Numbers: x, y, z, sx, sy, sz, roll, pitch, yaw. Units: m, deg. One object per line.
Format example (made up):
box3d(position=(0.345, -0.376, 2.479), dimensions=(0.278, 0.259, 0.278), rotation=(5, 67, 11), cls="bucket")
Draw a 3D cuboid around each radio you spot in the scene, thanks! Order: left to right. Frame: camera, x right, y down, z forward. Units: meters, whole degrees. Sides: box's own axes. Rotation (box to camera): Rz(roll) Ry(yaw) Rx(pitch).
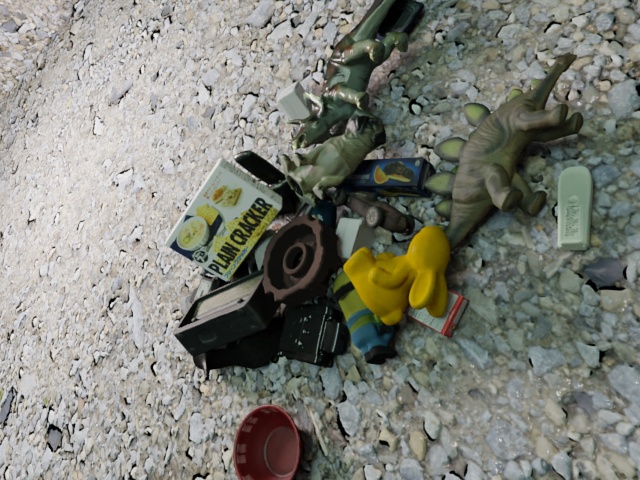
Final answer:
box3d(position=(-0.189, 0.150, 1.111), dimensions=(0.230, 0.073, 0.131), rotation=(-26, 21, 29), cls="radio")

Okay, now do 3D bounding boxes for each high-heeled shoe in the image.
box3d(position=(-0.166, 0.213, 1.155), dimensions=(0.249, 0.086, 0.145), rotation=(-30, 22, 3), cls="high-heeled shoe")

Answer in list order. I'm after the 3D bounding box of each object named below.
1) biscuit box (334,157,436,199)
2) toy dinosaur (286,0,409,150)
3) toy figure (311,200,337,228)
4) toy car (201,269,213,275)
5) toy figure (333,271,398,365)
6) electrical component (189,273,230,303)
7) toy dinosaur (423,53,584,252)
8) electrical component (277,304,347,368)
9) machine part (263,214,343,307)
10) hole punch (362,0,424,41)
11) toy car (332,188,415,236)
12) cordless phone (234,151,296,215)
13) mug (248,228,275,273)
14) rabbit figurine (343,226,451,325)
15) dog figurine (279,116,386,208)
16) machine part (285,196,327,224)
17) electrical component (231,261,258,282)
box3d(position=(0.123, -0.123, 1.068), dimensions=(0.203, 0.059, 0.063), rotation=(4, 73, 39), cls="biscuit box")
box3d(position=(0.064, -0.358, 1.154), dimensions=(0.192, 0.131, 0.404), rotation=(22, 90, 37), cls="toy dinosaur")
box3d(position=(0.000, -0.003, 1.109), dimensions=(0.058, 0.064, 0.154), rotation=(163, 122, -72), cls="toy figure")
box3d(position=(-0.233, 0.002, 1.241), dimensions=(0.162, 0.102, 0.109), rotation=(-30, 31, 23), cls="toy car")
box3d(position=(0.080, 0.132, 0.968), dimensions=(0.082, 0.089, 0.180), rotation=(-28, 53, 18), cls="toy figure")
box3d(position=(-0.263, 0.141, 1.254), dimensions=(0.075, 0.047, 0.119), rotation=(5, 74, 39), cls="electrical component")
box3d(position=(0.284, -0.111, 0.917), dimensions=(0.199, 0.105, 0.471), rotation=(38, 100, 49), cls="toy dinosaur")
box3d(position=(-0.011, 0.182, 1.038), dimensions=(0.134, 0.058, 0.115), rotation=(-1, 72, 38), cls="electrical component")
box3d(position=(-0.037, 0.040, 1.029), dimensions=(0.179, 0.056, 0.179), rotation=(-24, 52, 36), cls="machine part")
box3d(position=(0.157, -0.505, 1.207), dimensions=(0.142, 0.092, 0.116), rotation=(-57, 20, 6), cls="hole punch")
box3d(position=(0.098, -0.060, 1.013), dimensions=(0.202, 0.089, 0.053), rotation=(39, 116, 58), cls="toy car")
box3d(position=(-0.145, -0.128, 1.191), dimensions=(0.147, 0.184, 0.089), rotation=(-12, 59, 33), cls="cordless phone")
box3d(position=(-0.111, 0.034, 1.171), dimensions=(0.109, 0.080, 0.107), rotation=(-42, 41, 17), cls="mug")
box3d(position=(0.146, 0.052, 0.892), dimensions=(0.173, 0.121, 0.162), rotation=(-41, 48, 20), cls="rabbit figurine")
box3d(position=(0.031, -0.164, 1.073), dimensions=(0.190, 0.121, 0.172), rotation=(-36, 18, -18), cls="dog figurine")
box3d(position=(-0.033, -0.057, 1.175), dimensions=(0.084, 0.039, 0.139), rotation=(34, 94, 49), cls="machine part")
box3d(position=(-0.170, 0.092, 1.211), dimensions=(0.078, 0.045, 0.102), rotation=(-4, 68, 6), cls="electrical component")
